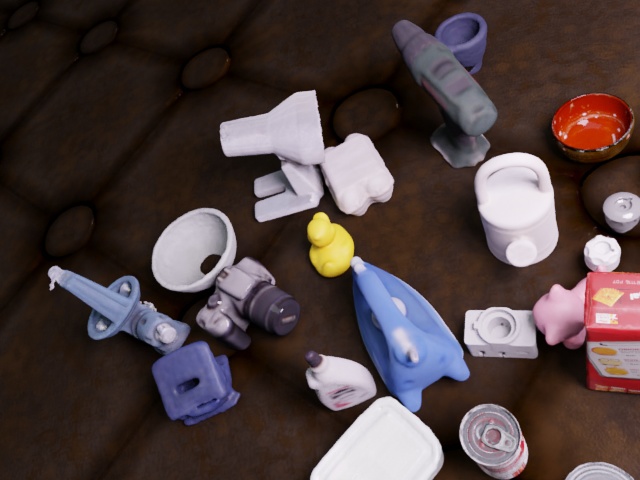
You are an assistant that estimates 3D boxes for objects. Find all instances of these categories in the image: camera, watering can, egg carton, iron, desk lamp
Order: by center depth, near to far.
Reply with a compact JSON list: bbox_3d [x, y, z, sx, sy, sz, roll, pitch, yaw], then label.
[{"bbox_3d":[0.269,-0.045,0.778,0.101,0.195,0.172,-27,53,8],"label":"watering can"},{"bbox_3d":[0.093,0.100,0.804,0.118,0.142,0.257,-34,52,3],"label":"iron"},{"bbox_3d":[-0.111,0.109,0.921,0.136,0.101,0.143,25,73,35],"label":"camera"},{"bbox_3d":[-0.064,-0.143,0.984,0.203,0.214,0.118,-17,55,15],"label":"desk lamp"},{"bbox_3d":[0.061,-0.116,0.999,0.107,0.070,0.150,-29,52,6],"label":"egg carton"}]

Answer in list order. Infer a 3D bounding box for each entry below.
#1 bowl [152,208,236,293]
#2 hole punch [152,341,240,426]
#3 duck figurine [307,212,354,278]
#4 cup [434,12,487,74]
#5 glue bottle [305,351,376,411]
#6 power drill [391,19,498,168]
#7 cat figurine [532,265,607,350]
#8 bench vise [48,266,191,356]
[{"bbox_3d":[-0.214,0.030,1.035,0.167,0.075,0.167,-12,56,19],"label":"bowl"},{"bbox_3d":[-0.195,0.224,0.895,0.108,0.091,0.101,-27,53,8],"label":"hole punch"},{"bbox_3d":[0.009,0.003,0.939,0.077,0.086,0.104,-16,55,16],"label":"duck figurine"},{"bbox_3d":[0.253,-0.332,1.028,0.091,0.095,0.118,23,72,34],"label":"cup"},{"bbox_3d":[0.017,0.183,0.768,0.078,0.174,0.037,-27,53,8],"label":"glue bottle"},{"bbox_3d":[0.200,-0.220,0.910,0.075,0.209,0.229,-34,52,2],"label":"power drill"},{"bbox_3d":[0.318,0.083,0.724,0.128,0.118,0.067,-42,52,-4],"label":"cat figurine"},{"bbox_3d":[-0.326,0.105,0.949,0.206,0.220,0.121,-2,60,25],"label":"bench vise"}]
